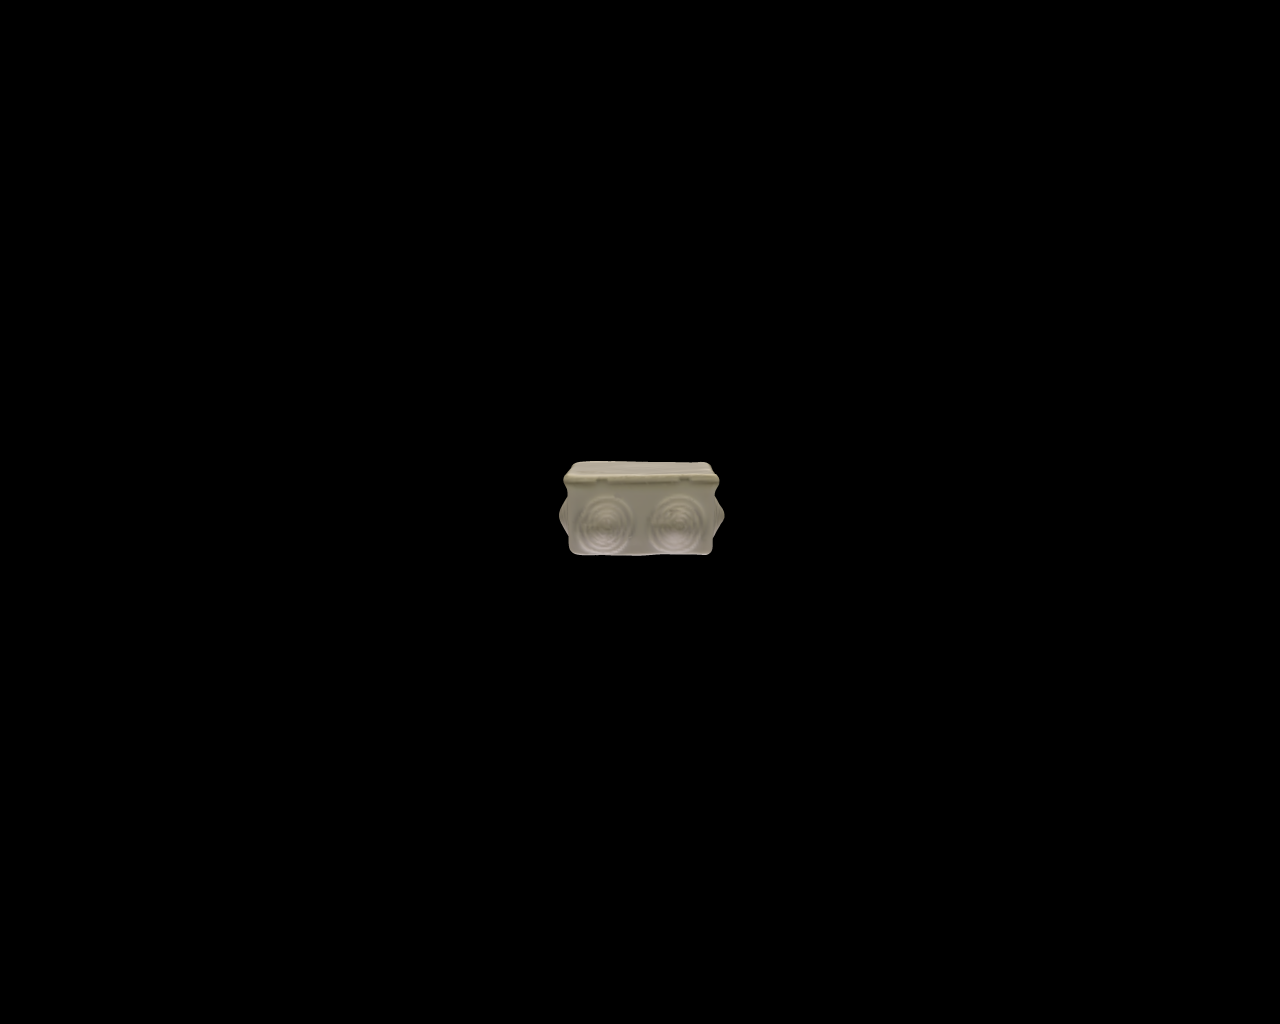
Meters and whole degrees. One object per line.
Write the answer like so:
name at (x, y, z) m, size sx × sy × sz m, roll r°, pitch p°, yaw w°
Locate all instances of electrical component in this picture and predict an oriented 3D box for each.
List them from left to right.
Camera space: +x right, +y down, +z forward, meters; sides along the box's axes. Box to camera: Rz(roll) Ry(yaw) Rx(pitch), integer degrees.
electrical component at (0.001, -0.003, 0.650) m, size 0.100 × 0.048 × 0.100 m, roll 0°, pitch 8°, yaw 0°
